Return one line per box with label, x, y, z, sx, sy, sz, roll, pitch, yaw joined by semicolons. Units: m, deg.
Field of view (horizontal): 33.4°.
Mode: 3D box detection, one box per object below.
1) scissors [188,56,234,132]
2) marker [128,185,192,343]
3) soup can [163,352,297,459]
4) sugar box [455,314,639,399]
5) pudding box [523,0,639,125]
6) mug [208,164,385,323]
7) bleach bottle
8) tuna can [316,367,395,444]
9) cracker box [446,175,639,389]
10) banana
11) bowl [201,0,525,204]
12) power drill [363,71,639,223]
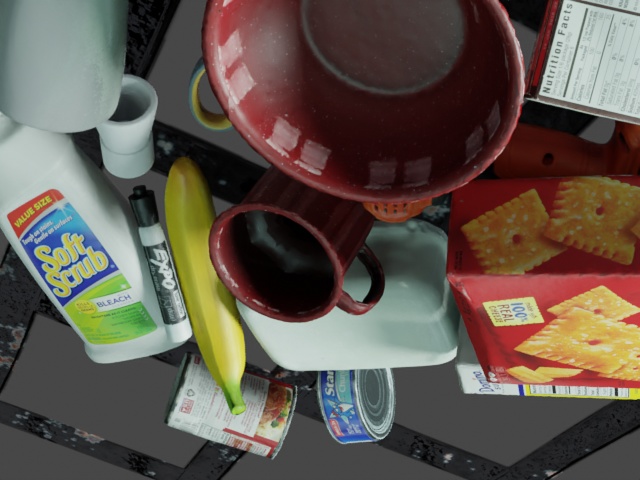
scissors;-0.016;-0.121;0.621;0.096;0.016;0.202;23;142;-15
marker;-0.115;0.017;0.770;0.020;0.020;0.121;-3;114;20
soup can;-0.079;0.145;0.936;0.102;0.068;0.069;19;142;-8
sugar box;0.185;0.060;0.729;0.176;0.093;0.048;-1;142;19
pudding box;0.166;-0.102;0.532;0.113;0.039;0.090;13;101;0
mug;-0.005;0.001;0.698;0.117;0.081;0.093;38;133;-4
bleach bottle;-0.187;-0.011;0.774;0.103;0.068;0.250;-12;134;21
tuna can;0.030;0.120;0.857;0.034;0.086;0.086;-9;138;24
cracker box;0.191;0.031;0.613;0.214;0.072;0.164;0;152;17
banana;-0.081;0.027;0.775;0.037;0.070;0.198;-20;112;-20
bowl;0.025;-0.097;0.534;0.162;0.055;0.162;11;133;12
power drill;0.112;-0.075;0.610;0.188;0.057;0.184;9;140;9
